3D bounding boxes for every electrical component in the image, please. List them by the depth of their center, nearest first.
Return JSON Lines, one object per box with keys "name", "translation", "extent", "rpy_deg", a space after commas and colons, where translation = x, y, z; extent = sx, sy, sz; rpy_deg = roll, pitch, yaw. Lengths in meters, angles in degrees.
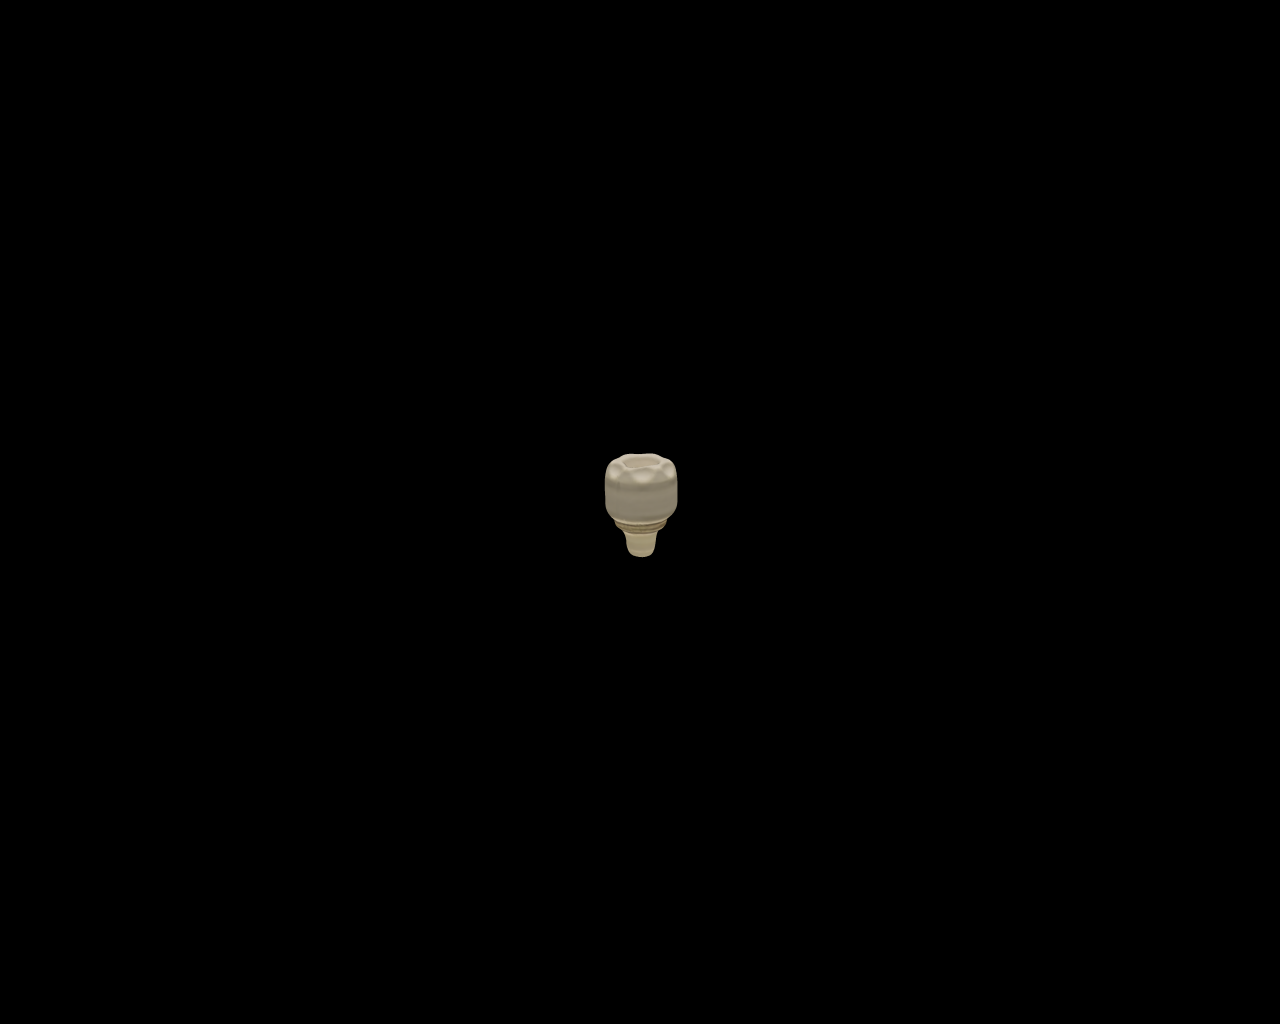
{"name": "electrical component", "translation": [0.001, -0.003, 0.650], "extent": [0.043, 0.062, 0.043], "rpy_deg": [0, 19, 0]}
